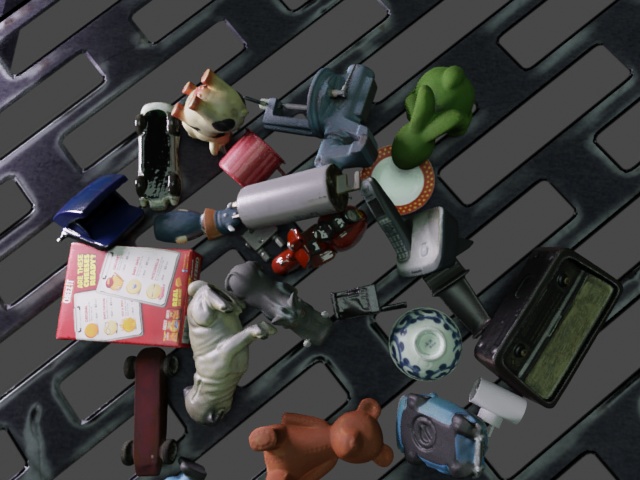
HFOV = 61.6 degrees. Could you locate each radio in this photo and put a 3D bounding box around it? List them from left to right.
[{"bbox_3d":[0.354,0.128,0.842,0.131,0.073,0.229,35,82,-9],"label":"radio"}]

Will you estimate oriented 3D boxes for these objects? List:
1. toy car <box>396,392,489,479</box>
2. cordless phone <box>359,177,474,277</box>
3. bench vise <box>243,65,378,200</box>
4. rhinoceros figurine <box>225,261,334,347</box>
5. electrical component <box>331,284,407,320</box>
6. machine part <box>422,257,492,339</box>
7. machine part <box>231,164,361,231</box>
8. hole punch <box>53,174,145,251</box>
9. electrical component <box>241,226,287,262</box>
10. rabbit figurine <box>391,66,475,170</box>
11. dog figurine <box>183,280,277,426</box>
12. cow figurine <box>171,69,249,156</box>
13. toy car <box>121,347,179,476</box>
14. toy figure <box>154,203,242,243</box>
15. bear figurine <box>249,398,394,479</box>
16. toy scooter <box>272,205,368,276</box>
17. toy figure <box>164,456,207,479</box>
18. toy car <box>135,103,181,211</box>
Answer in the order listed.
[{"bbox_3d":[0.198,0.291,0.819,0.103,0.162,0.109,3,87,-38],"label":"toy car"},{"bbox_3d":[0.141,-0.035,0.859,0.089,0.146,0.184,-36,93,-21],"label":"cordless phone"},{"bbox_3d":[-0.008,-0.202,0.930,0.241,0.128,0.223,13,89,25],"label":"bench vise"},{"bbox_3d":[-0.064,0.101,0.874,0.190,0.112,0.073,34,80,2],"label":"rhinoceros figurine"},{"bbox_3d":[0.080,0.100,0.883,0.119,0.074,0.047,-13,80,6],"label":"electrical component"},{"bbox_3d":[0.235,0.096,0.892,0.084,0.039,0.139,-30,77,-7],"label":"machine part"},{"bbox_3d":[-0.045,-0.066,0.859,0.243,0.079,0.079,-10,78,27],"label":"machine part"},{"bbox_3d":[-0.381,-0.056,0.910,0.116,0.092,0.142,16,52,23],"label":"hole punch"},{"bbox_3d":[-0.106,-0.010,0.945,0.063,0.021,0.094,-43,80,-4],"label":"electrical component"},{"bbox_3d":[0.187,-0.191,0.891,0.121,0.159,0.170,33,80,-1],"label":"rabbit figurine"},{"bbox_3d":[-0.185,0.183,0.869,0.172,0.121,0.190,37,90,18],"label":"dog figurine"},{"bbox_3d":[-0.180,-0.209,0.914,0.127,0.195,0.085,32,76,-26],"label":"cow figurine"},{"bbox_3d":[-0.278,0.279,0.887,0.089,0.053,0.202,-8,75,9],"label":"toy car"},{"bbox_3d":[-0.210,-0.028,0.939,0.155,0.058,0.064,-5,87,-2],"label":"toy figure"},{"bbox_3d":[0.008,0.319,0.823,0.196,0.132,0.120,-12,80,8],"label":"bear figurine"},{"bbox_3d":[-0.002,-0.003,0.879,0.184,0.135,0.075,-32,78,-3],"label":"toy scooter"},{"bbox_3d":[-0.233,0.439,0.840,0.089,0.082,0.180,27,80,10],"label":"toy figure"},{"bbox_3d":[-0.291,-0.151,0.970,0.074,0.056,0.201,-3,80,-3],"label":"toy car"}]
